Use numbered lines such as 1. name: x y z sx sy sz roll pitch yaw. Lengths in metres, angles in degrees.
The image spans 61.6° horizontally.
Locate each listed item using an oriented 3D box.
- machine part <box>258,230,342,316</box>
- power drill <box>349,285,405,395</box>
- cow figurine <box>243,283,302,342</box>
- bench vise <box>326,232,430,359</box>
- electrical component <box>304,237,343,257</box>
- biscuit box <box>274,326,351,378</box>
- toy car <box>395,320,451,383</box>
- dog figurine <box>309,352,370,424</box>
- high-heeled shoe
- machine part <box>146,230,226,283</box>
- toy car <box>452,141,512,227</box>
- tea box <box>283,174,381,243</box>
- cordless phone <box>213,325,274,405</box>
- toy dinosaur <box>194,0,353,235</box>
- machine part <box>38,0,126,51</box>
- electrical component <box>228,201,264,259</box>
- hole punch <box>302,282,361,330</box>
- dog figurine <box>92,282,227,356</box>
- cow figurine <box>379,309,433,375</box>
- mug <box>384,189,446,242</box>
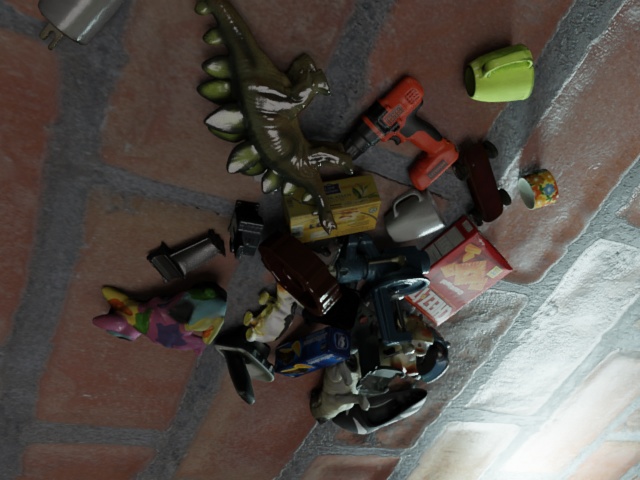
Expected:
1. machine part: -0.037 0.060 0.985 0.056 0.180 0.179 -45 130 -17
2. power drill: 0.112 0.203 1.135 0.086 0.207 0.232 11 133 -28
3. cow figurine: -0.081 0.146 1.122 0.098 0.068 0.167 21 120 -35
4. bench vise: 0.121 0.100 1.026 0.223 0.240 0.129 0 156 -27
5. electrical component: -0.002 -0.003 1.068 0.094 0.021 0.063 32 111 -33
6. biscuit box: -0.019 0.244 1.163 0.062 0.059 0.203 26 142 -29
7. toy car: 0.238 0.245 1.262 0.103 0.162 0.109 -15 146 -53
8. dog figurine: 0.026 0.346 1.294 0.191 0.172 0.121 -27 171 34
9. high-heeled shoe: 0.160 0.429 1.375 0.248 0.086 0.145 3 145 -40
10. machine part: -0.248 0.029 1.008 0.139 0.039 0.084 -22 123 2
11. toy car: 0.321 -0.112 1.069 0.089 0.053 0.201 -35 130 0
12. tea box: 0.020 -0.056 0.991 0.170 0.068 0.098 -11 151 -11
13. cordless phone: -0.145 0.282 1.128 0.089 0.184 0.146 -34 127 2
14. toy dinosaur: -0.081 -0.206 0.833 0.199 0.105 0.470 -24 112 -3
15. machine part: -0.286 -0.343 0.704 0.243 0.079 0.079 -41 126 13
16. electrical component: -0.132 -0.011 0.963 0.048 0.119 0.074 9 119 -22
17. hole punch: 0.027 0.114 1.134 0.116 0.092 0.142 13 126 3
18. dog figurine: -0.305 0.136 1.017 0.219 0.108 0.191 17 136 -23
19. cow figurine: 0.174 0.234 1.184 0.085 0.127 0.195 14 150 -31
20. mug: 0.178 -0.046 1.057 0.107 0.081 0.109 -30 135 18
